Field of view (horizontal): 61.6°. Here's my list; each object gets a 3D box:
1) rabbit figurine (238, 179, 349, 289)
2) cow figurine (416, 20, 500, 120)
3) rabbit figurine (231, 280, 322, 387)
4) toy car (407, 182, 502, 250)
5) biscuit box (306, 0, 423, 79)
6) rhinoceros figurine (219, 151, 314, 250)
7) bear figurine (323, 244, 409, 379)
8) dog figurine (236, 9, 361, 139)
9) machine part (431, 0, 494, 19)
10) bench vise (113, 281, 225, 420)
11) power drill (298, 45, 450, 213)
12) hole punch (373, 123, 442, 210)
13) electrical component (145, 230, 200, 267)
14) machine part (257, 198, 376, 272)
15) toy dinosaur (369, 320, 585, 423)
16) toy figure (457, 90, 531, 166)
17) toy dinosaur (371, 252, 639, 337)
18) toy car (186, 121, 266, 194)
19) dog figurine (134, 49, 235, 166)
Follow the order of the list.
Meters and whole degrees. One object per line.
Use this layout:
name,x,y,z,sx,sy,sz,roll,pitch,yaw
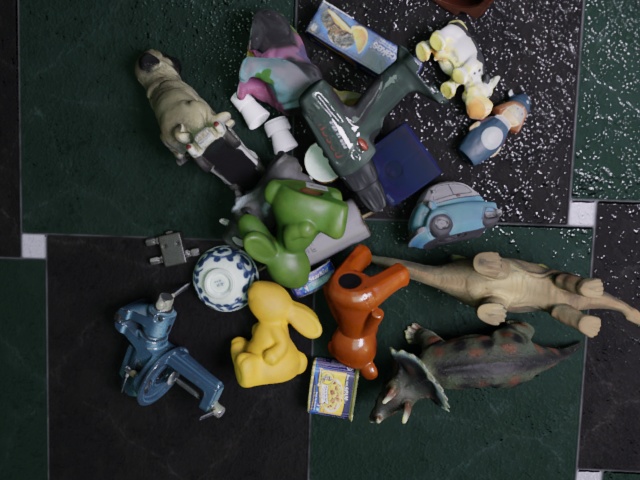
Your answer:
rabbit figurine,-0.045,0.000,0.838,0.159,0.121,0.170,9,110,-19
cow figurine,0.248,-0.288,0.913,0.098,0.068,0.167,-37,95,-26
rabbit figurine,-0.079,0.155,0.933,0.162,0.122,0.173,-4,94,-3
toy car,0.220,-0.049,0.919,0.162,0.109,0.103,-14,77,-6
biscuit box,0.076,-0.324,0.918,0.203,0.063,0.059,31,97,-1
rhinoceros figurine,-0.092,-0.060,0.904,0.190,0.112,0.073,-50,56,19
bear figurine,0.074,0.128,0.906,0.132,0.120,0.195,-38,135,-29
dog figurine,-0.024,-0.270,0.903,0.219,0.108,0.191,15,74,-12
machine part,0.204,-0.452,0.834,0.201,0.201,0.087,32,92,-1
bench vise,-0.253,0.211,0.933,0.241,0.129,0.223,32,103,16
power drill,0.095,-0.179,0.837,0.207,0.086,0.232,-35,108,23
hole punch,0.135,-0.128,0.921,0.116,0.092,0.142,-38,96,8
electrical component,-0.267,0.014,0.975,0.094,0.021,0.063,-11,94,3
machine part,-0.002,-0.003,0.938,0.243,0.079,0.079,-26,94,3
toy dinosaur,0.269,0.203,0.891,0.405,0.192,0.131,-11,96,4
toy figure,0.308,-0.194,0.927,0.154,0.058,0.064,-44,131,3
toy dinosaur,0.279,0.071,0.875,0.472,0.198,0.105,14,94,9
toy car,-0.146,-0.129,0.877,0.073,0.201,0.056,-39,66,4
dog figurine,-0.251,-0.232,0.885,0.121,0.172,0.190,-42,97,0
